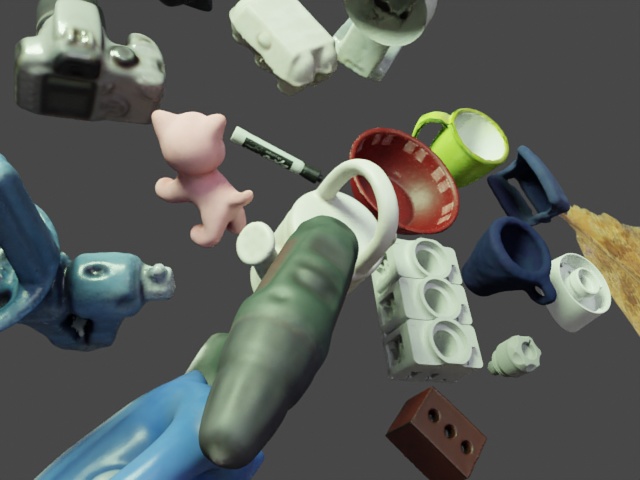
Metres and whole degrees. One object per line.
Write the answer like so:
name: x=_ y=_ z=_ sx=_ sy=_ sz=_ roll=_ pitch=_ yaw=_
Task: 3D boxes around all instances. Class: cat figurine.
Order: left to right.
cat figurine: x=-0.116 y=-0.073 z=0.577 sx=0.128 sy=0.117 sz=0.067 roll=48 pitch=49 yaw=6

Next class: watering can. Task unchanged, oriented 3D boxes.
watering can: x=0.006 y=0.004 z=0.545 sx=0.101 sy=0.193 sz=0.173 roll=49 pitch=49 yaw=8

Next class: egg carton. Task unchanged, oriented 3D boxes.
egg carton: x=-0.049 y=-0.270 z=0.778 sx=0.150 sy=0.069 sz=0.107 roll=48 pitch=49 yaw=7

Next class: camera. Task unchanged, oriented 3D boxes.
camera: x=-0.242 y=-0.207 z=0.605 sx=0.143 sy=0.100 sz=0.136 roll=1 pitch=59 yaw=-29

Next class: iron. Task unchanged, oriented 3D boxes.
iron: x=-0.141 y=0.184 z=0.376 sx=0.118 sy=0.141 sz=0.259 roll=49 pitch=49 yaw=7

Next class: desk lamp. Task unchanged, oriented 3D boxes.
desk lamp: x=0.097 y=-0.334 z=0.809 sx=0.118 sy=0.213 sz=0.203 roll=34 pitch=49 yaw=-6

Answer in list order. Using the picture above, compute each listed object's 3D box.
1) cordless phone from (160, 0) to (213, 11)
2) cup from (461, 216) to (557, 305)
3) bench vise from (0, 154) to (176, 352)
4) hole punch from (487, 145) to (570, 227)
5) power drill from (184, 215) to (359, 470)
cordless phone: x=-0.161 y=-0.404 z=0.725 sx=0.094 sy=0.184 sz=0.147 roll=-3 pitch=61 yaw=-31
cup: x=0.232 y=0.042 z=0.715 sx=0.092 sy=0.094 sz=0.117 roll=-22 pitch=73 yaw=-38
bench vise: x=-0.208 y=0.001 z=0.407 sx=0.208 sy=0.219 sz=0.121 roll=-11 pitch=65 yaw=-34
hole punch: x=0.323 y=-0.084 z=0.853 sx=0.101 sy=0.091 sz=0.108 roll=-12 pitch=66 yaw=-35
power drill: x=-0.048 y=0.090 z=0.447 sx=0.076 sy=0.208 sz=0.230 roll=33 pitch=49 yaw=-6
